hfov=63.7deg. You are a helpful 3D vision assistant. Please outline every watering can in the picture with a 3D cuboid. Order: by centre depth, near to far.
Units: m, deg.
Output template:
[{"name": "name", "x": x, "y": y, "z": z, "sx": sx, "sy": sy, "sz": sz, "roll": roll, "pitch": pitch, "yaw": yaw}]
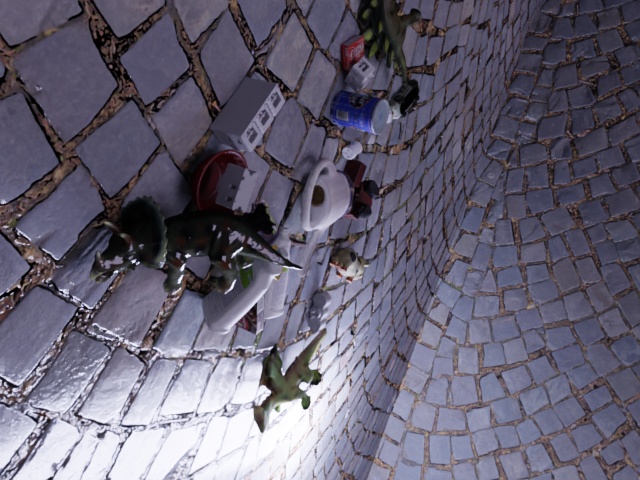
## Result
[{"name": "watering can", "x": 0.005, "y": -0.076, "z": 1.517, "sx": 0.227, "sy": 0.104, "sz": 0.342, "roll": -24, "pitch": 127, "yaw": -57}]

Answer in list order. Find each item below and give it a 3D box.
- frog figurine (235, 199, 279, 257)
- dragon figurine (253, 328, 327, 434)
[{"name": "frog figurine", "x": -0.171, "y": -0.006, "z": 1.166, "sx": 0.157, "sy": 0.122, "sz": 0.141, "roll": -40, "pitch": -157, "yaw": 42}, {"name": "dragon figurine", "x": -0.102, "y": 0.422, "z": 1.662, "sx": 0.238, "sy": 0.122, "sz": 0.418, "roll": 58, "pitch": 46, "yaw": -47}]
